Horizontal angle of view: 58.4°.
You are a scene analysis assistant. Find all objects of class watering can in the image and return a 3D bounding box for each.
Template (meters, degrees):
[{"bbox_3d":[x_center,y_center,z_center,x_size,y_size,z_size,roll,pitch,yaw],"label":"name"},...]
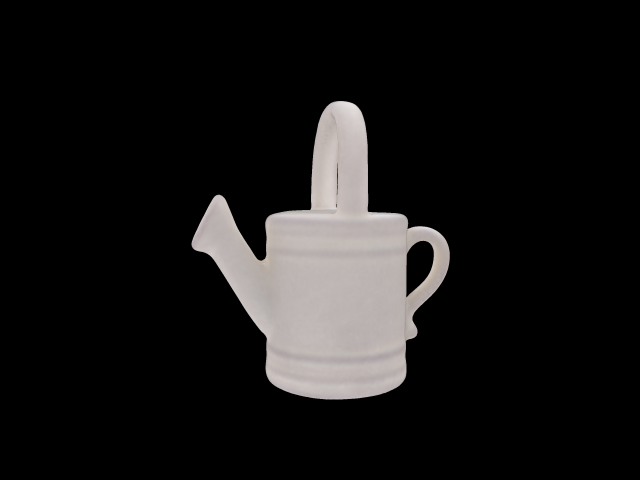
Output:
[{"bbox_3d":[0.004,0.002,0.398,0.173,0.194,0.100,-3,5,-32],"label":"watering can"}]
